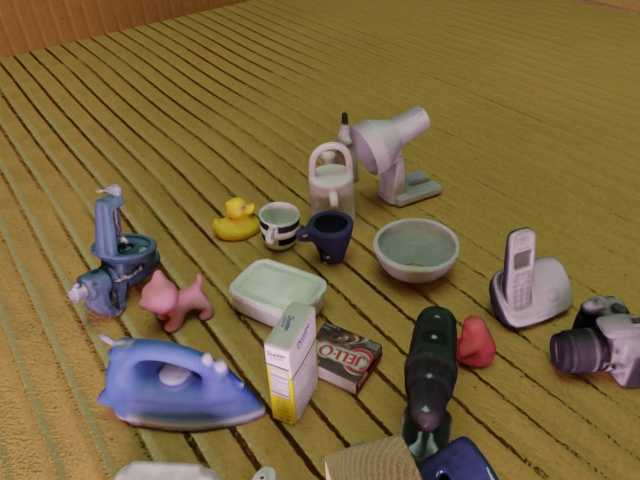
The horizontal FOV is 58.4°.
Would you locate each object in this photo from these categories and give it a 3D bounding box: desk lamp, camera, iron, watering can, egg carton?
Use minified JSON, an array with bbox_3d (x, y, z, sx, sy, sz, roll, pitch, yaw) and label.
[{"bbox_3d":[0.172,-0.190,1.300,0.203,0.214,0.117,-19,40,-18],"label":"desk lamp"},{"bbox_3d":[0.441,0.156,0.919,0.137,0.101,0.143,-5,37,-1],"label":"camera"},{"bbox_3d":[-0.213,0.205,0.875,0.258,0.142,0.118,4,38,10],"label":"iron"},{"bbox_3d":[0.022,-0.129,1.249,0.101,0.194,0.172,-19,40,-19],"label":"watering can"},{"bbox_3d":[-0.207,0.348,0.747,0.150,0.069,0.107,0,38,5],"label":"egg carton"}]

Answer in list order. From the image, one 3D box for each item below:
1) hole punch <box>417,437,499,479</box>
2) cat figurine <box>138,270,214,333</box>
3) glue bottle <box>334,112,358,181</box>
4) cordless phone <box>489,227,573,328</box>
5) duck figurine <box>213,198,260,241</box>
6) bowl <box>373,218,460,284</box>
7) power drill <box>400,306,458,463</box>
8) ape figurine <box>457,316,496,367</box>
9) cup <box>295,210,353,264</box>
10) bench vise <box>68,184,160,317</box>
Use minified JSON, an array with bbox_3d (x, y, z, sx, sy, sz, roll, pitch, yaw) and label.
[{"bbox_3d":[0.172,0.324,0.729,0.101,0.091,0.108,-15,39,-14],"label":"hole punch"},{"bbox_3d":[-0.264,0.101,1.034,0.128,0.118,0.067,-22,41,-22],"label":"cat figurine"},{"bbox_3d":[0.063,-0.229,1.394,0.037,0.173,0.078,-21,41,-21],"label":"glue bottle"},{"bbox_3d":[0.372,0.053,0.990,0.148,0.185,0.094,-17,39,-17],"label":"cordless phone"},{"bbox_3d":[-0.186,-0.052,1.254,0.104,0.086,0.077,-10,38,-9],"label":"duck figurine"},{"bbox_3d":[0.187,0.033,1.122,0.167,0.075,0.167,-2,37,2],"label":"bowl"},{"bbox_3d":[0.149,0.212,0.781,0.075,0.209,0.230,5,38,12],"label":"power drill"},{"bbox_3d":[0.251,0.160,0.937,0.075,0.092,0.078,27,47,34],"label":"ape figurine"},{"bbox_3d":[0.011,0.004,1.158,0.118,0.095,0.091,-13,38,-12],"label":"cup"},{"bbox_3d":[-0.381,0.022,1.064,0.121,0.220,0.207,1,38,6],"label":"bench vise"}]
